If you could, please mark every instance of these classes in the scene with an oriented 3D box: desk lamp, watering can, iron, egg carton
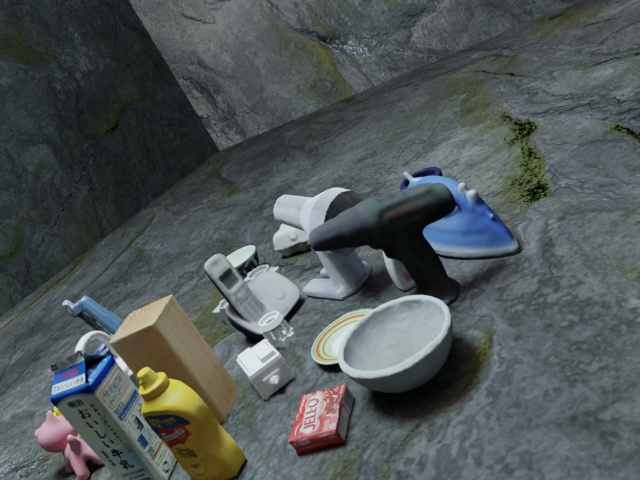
[{"bbox_3d":[0.010,0.004,1.078,0.202,0.214,0.118,-3,33,51],"label":"desk lamp"},{"bbox_3d":[-0.377,0.254,1.034,0.172,0.194,0.101,-27,20,8],"label":"watering can"},{"bbox_3d":[0.238,-0.056,1.015,0.119,0.142,0.257,-36,21,-16],"label":"iron"},{"bbox_3d":[-0.043,-0.017,1.415,0.150,0.069,0.107,-19,22,27],"label":"egg carton"}]

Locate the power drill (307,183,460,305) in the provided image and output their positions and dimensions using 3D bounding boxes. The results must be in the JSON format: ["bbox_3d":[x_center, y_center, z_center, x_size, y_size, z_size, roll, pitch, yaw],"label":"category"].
[{"bbox_3d":[0.121,0.021,0.891,0.229,0.209,0.075,-31,20,-5],"label":"power drill"}]

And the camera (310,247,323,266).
[{"bbox_3d":[0.055,-0.027,1.257,0.136,0.101,0.143,-20,22,25],"label":"camera"}]

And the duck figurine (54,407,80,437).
[{"bbox_3d":[-0.473,0.342,1.111,0.104,0.086,0.077,-23,21,17],"label":"duck figurine"}]

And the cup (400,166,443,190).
[{"bbox_3d":[0.218,-0.084,1.180,0.091,0.095,0.118,-10,28,43],"label":"cup"}]

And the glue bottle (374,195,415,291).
[{"bbox_3d":[0.132,-0.001,0.982,0.078,0.173,0.037,-36,21,-17],"label":"glue bottle"}]

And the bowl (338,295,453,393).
[{"bbox_3d":[0.112,0.153,0.781,0.167,0.075,0.167,-26,20,11],"label":"bowl"}]

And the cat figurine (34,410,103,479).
[{"bbox_3d":[-0.444,0.352,1.002,0.127,0.118,0.067,-6,31,48],"label":"cat figurine"}]

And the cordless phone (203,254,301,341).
[{"bbox_3d":[-0.134,0.088,1.115,0.093,0.185,0.148,-10,28,42],"label":"cordless phone"}]

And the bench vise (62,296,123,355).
[{"bbox_3d":[-0.428,0.188,1.224,0.207,0.220,0.121,-32,20,-6],"label":"bench vise"}]
